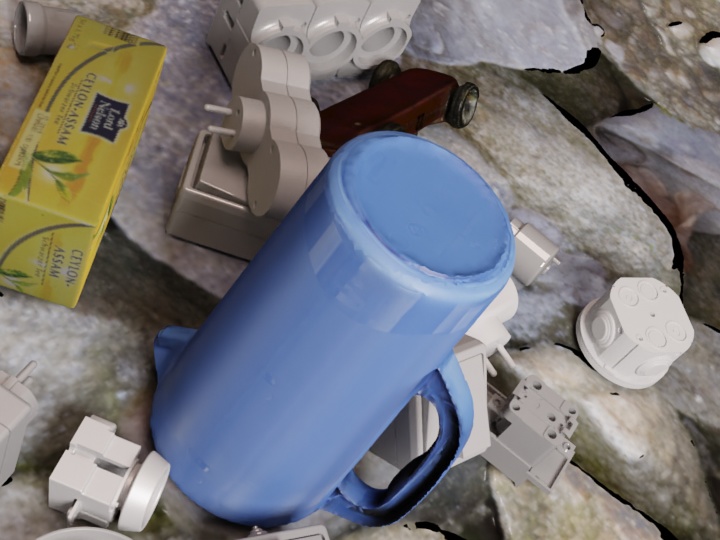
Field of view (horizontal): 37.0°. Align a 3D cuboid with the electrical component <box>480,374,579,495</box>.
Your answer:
[{"bbox_3d":[0.113,0.108,0.736,0.081,0.063,0.042,38,48,5],"label":"electrical component"}]

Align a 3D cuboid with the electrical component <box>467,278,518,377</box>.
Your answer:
[{"bbox_3d":[0.083,0.042,0.783,0.077,0.044,0.079,-19,66,-34],"label":"electrical component"}]

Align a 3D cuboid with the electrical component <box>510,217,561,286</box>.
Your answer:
[{"bbox_3d":[0.121,-0.022,0.851,0.078,0.040,0.040,41,49,8],"label":"electrical component"}]

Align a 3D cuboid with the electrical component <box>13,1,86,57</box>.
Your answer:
[{"bbox_3d":[-0.231,-0.178,0.803,0.046,0.040,0.040,-1,56,-33],"label":"electrical component"}]

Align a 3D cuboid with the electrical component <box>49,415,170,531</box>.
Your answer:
[{"bbox_3d":[-0.143,0.121,0.620,0.055,0.048,0.066,22,50,1],"label":"electrical component"}]

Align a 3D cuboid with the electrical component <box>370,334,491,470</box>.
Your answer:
[{"bbox_3d":[0.046,0.091,0.701,0.062,0.096,0.061,-17,25,-34],"label":"electrical component"}]

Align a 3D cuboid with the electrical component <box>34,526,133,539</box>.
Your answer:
[{"bbox_3d":[-0.149,0.190,0.570,0.099,0.064,0.099,14,38,-11],"label":"electrical component"}]

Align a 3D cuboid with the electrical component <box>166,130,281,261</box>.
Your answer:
[{"bbox_3d":[-0.081,-0.050,0.764,0.096,0.061,0.061,18,50,-12],"label":"electrical component"}]

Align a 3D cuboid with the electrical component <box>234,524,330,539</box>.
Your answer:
[{"bbox_3d":[-0.044,0.186,0.607,0.062,0.061,0.096,-4,58,-27],"label":"electrical component"}]

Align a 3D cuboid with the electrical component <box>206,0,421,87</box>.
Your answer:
[{"bbox_3d":[-0.036,-0.201,0.876,0.150,0.089,0.061,-12,62,-32],"label":"electrical component"}]

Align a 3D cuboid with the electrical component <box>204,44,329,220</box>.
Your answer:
[{"bbox_3d":[-0.070,-0.096,0.728,0.074,0.052,0.138,8,53,-29],"label":"electrical component"}]

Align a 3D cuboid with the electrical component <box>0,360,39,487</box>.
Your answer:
[{"bbox_3d":[-0.205,0.080,0.595,0.047,0.083,0.075,35,49,1],"label":"electrical component"}]

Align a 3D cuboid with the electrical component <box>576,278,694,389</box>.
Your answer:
[{"bbox_3d":[0.214,0.047,0.836,0.080,0.051,0.080,13,52,-17],"label":"electrical component"}]
